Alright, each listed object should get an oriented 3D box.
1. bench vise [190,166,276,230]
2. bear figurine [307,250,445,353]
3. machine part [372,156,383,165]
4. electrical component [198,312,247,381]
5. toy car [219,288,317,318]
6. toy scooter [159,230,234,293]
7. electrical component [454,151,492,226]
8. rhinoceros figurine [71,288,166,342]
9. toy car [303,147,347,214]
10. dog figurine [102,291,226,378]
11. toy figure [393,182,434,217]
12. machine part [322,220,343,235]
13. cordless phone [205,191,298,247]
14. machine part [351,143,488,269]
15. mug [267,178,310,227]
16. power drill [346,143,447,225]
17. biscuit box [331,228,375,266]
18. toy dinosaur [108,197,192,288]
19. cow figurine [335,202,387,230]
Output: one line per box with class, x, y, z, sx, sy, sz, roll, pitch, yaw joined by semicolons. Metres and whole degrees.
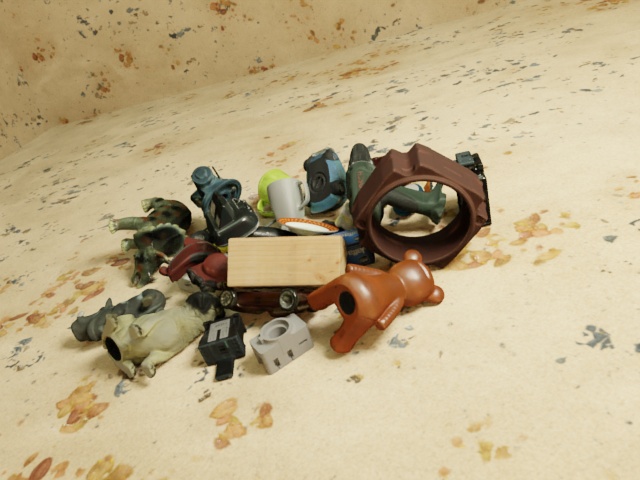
bench vise;-0.225;-0.069;1.304;0.241;0.223;0.129;36;59;20
bear figurine;0.099;0.091;0.889;0.196;0.120;0.132;-11;-27;-44
machine part;0.161;-0.164;1.308;0.179;0.056;0.179;-16;19;5
electrical component;-0.169;0.184;0.928;0.075;0.047;0.119;-15;28;7
toy car;-0.088;0.113;0.965;0.202;0.053;0.089;-2;-11;33
toy scooter;-0.243;0.055;1.086;0.135;0.075;0.184;-32;49;-32
electrical component;0.299;-0.106;1.070;0.058;0.134;0.115;-12;27;10
rhinoceros figurine;-0.408;0.152;1.091;0.190;0.073;0.112;-23;31;-10
toy car;0.024;-0.136;1.303;0.109;0.103;0.161;-21;66;33
dog figurine;-0.291;0.160;1.009;0.173;0.121;0.190;9;25;34
toy figure;0.215;-0.106;1.201;0.064;0.057;0.154;35;47;9
machine part;-0.002;-0.004;1.165;0.084;0.039;0.139;16;42;38
cordless phone;-0.139;-0.033;1.129;0.184;0.088;0.147;9;18;-24
machine part;0.173;-0.050;0.945;0.201;0.201;0.087;-55;17;34
mug;-0.066;-0.086;1.263;0.110;0.107;0.080;-19;-15;30
power drill;0.155;-0.112;1.104;0.207;0.086;0.232;14;47;-2
biscuit box;0.005;0.032;1.073;0.203;0.062;0.059;-14;30;7
toy dinosaur;-0.400;-0.041;1.385;0.192;0.131;0.405;1;28;9
cow figurine;0.111;-0.067;1.168;0.098;0.068;0.167;37;49;7
